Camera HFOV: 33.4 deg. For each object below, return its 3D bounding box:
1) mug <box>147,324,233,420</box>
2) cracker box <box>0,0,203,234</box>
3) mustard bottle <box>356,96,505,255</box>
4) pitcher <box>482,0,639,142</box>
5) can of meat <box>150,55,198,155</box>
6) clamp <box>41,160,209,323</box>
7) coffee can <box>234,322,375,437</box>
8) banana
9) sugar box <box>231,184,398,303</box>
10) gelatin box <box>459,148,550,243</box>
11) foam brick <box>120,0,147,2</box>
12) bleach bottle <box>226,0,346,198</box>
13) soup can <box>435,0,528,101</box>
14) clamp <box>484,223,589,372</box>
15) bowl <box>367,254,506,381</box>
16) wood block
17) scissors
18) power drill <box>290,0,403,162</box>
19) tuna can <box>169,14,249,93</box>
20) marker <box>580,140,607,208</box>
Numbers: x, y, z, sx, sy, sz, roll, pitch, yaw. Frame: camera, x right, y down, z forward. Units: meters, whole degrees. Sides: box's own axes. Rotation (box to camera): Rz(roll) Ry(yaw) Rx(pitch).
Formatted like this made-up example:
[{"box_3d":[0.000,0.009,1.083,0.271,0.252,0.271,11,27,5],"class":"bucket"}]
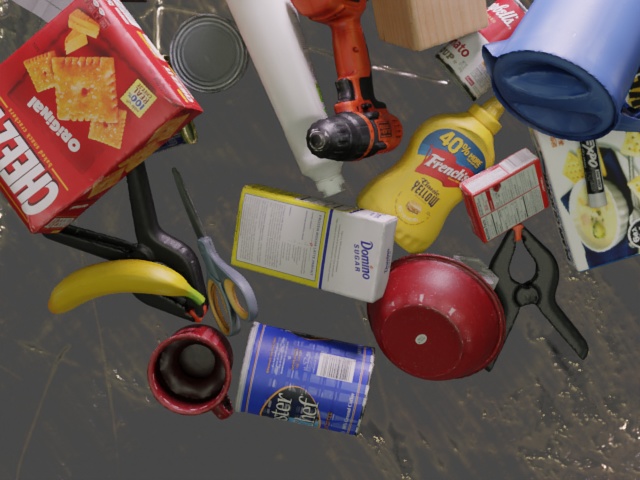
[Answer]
[{"box_3d":[-0.135,0.152,1.211,0.093,0.081,0.117,-37,96,7],"class":"mug"},{"box_3d":[-0.257,-0.133,1.112,0.214,0.072,0.164,-38,84,10],"class":"cracker box"},{"box_3d":[0.134,-0.081,1.175,0.096,0.058,0.192,40,98,-12],"class":"mustard bottle"},{"box_3d":[0.288,-0.224,1.071,0.149,0.145,0.242,43,67,-29],"class":"pitcher"},{"box_3d":[-0.193,-0.143,1.181,0.084,0.057,0.102,-17,98,7],"class":"can of meat"},{"box_3d":[-0.209,0.015,1.207,0.165,0.036,0.210,-27,107,26],"class":"clamp"},{"box_3d":[-0.017,0.156,1.197,0.140,0.103,0.103,12,99,0],"class":"coffee can"},{"box_3d":[-0.229,0.053,1.191,0.198,0.037,0.069,-3,121,20],"class":"banana"},{"box_3d":[-0.008,0.002,1.170,0.176,0.048,0.093,15,105,20],"class":"sugar box"},{"box_3d":[0.202,-0.049,1.168,0.089,0.030,0.073,-29,130,-6],"class":"gelatin box"},{"box_3d":[-0.219,-0.299,1.159,0.053,0.051,0.078,0,99,3],"class":"foam brick"},{"box_3d":[-0.029,-0.166,1.146,0.068,0.102,0.251,-20,97,10],"class":"bleach bottle"},{"box_3d":[0.183,-0.207,1.149,0.102,0.068,0.068,-41,95,8],"class":"soup can"},{"box_3d":[0.224,0.069,1.206,0.120,0.039,0.171,-17,93,2],"class":"clamp"},{"box_3d":[0.119,0.098,1.174,0.162,0.055,0.162,10,119,19],"class":"bowl"},{"box_3d":[0.098,-0.309,1.086,0.090,0.091,0.206,-22,117,-18],"class":"wood block"},{"box_3d":[-0.116,0.013,1.195,0.016,0.096,0.202,-21,102,-35],"class":"scissors"},{"box_3d":[0.020,-0.174,1.114,0.057,0.184,0.187,-11,92,25],"class":"power drill"},{"box_3d":[-0.121,-0.206,1.179,0.086,0.033,0.086,0,99,2],"class":"tuna can"},{"box_3d":[0.283,-0.094,1.119,0.020,0.020,0.121,-11,98,4],"class":"marker"}]
